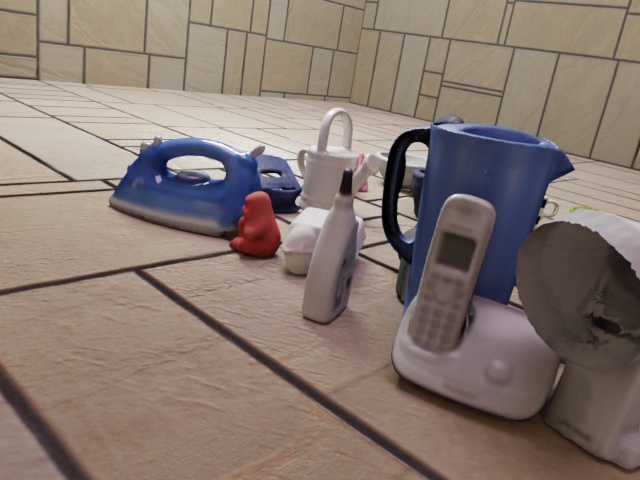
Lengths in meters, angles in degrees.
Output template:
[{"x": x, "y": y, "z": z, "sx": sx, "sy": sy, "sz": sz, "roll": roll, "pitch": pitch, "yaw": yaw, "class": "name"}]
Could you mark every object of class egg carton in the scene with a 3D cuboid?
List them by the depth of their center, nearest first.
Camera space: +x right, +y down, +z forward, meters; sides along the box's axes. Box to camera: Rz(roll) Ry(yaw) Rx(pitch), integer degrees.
[{"x": 0.007, "y": 0.003, "z": 0.809, "sx": 0.107, "sy": 0.069, "sz": 0.150, "roll": 12, "pitch": 18, "yaw": 7, "class": "egg carton"}]

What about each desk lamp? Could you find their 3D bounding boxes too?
[{"x": 0.259, "y": 0.074, "z": 0.488, "sx": 0.204, "sy": 0.213, "sz": 0.117, "roll": -2, "pitch": 21, "yaw": -31, "class": "desk lamp"}]

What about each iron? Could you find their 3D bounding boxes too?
[{"x": -0.204, "y": -0.098, "z": 0.892, "sx": 0.258, "sy": 0.141, "sz": 0.119, "roll": 11, "pitch": 18, "yaw": 4, "class": "iron"}]

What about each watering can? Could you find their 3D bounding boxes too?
[{"x": 0.031, "y": -0.147, "z": 1.073, "sx": 0.172, "sy": 0.194, "sz": 0.101, "roll": 14, "pitch": 19, "yaw": 13, "class": "watering can"}]

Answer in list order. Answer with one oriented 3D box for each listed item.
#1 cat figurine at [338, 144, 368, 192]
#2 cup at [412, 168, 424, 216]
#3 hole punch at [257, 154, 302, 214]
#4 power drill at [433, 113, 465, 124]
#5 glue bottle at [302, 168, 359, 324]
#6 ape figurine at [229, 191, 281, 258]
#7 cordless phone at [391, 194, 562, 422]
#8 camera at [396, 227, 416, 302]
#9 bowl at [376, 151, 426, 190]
[{"x": 0.064, "y": -0.166, "z": 1.267, "sx": 0.067, "sy": 0.118, "sz": 0.128, "roll": 20, "pitch": 21, "yaw": 29, "class": "cat figurine"}, {"x": 0.224, "y": -0.085, "z": 1.140, "sx": 0.091, "sy": 0.095, "sz": 0.117, "roll": 8, "pitch": 18, "yaw": -5, "class": "cup"}, {"x": -0.091, "y": -0.103, "z": 1.045, "sx": 0.109, "sy": 0.091, "sz": 0.100, "roll": -3, "pitch": 22, "yaw": -33, "class": "hole punch"}, {"x": 0.261, "y": -0.171, "z": 1.237, "sx": 0.075, "sy": 0.208, "sz": 0.229, "roll": 9, "pitch": 18, "yaw": 1, "class": "power drill"}, {"x": 0.019, "y": 0.003, "z": 0.647, "sx": 0.037, "sy": 0.173, "sz": 0.078, "roll": 16, "pitch": 19, "yaw": 20, "class": "glue bottle"}, {"x": -0.090, "y": -0.025, "z": 0.807, "sx": 0.076, "sy": 0.092, "sz": 0.078, "roll": 11, "pitch": 18, "yaw": 5, "class": "ape figurine"}, {"x": 0.153, "y": 0.059, "z": 0.526, "sx": 0.147, "sy": 0.185, "sz": 0.094, "roll": 17, "pitch": 20, "yaw": 22, "class": "cordless phone"}, {"x": 0.169, "y": 0.022, "z": 0.781, "sx": 0.143, "sy": 0.101, "sz": 0.136, "roll": 6, "pitch": 18, "yaw": -10, "class": "camera"}, {"x": 0.213, "y": -0.166, "z": 1.412, "sx": 0.167, "sy": 0.075, "sz": 0.167, "roll": 9, "pitch": 18, "yaw": -3, "class": "bowl"}]
